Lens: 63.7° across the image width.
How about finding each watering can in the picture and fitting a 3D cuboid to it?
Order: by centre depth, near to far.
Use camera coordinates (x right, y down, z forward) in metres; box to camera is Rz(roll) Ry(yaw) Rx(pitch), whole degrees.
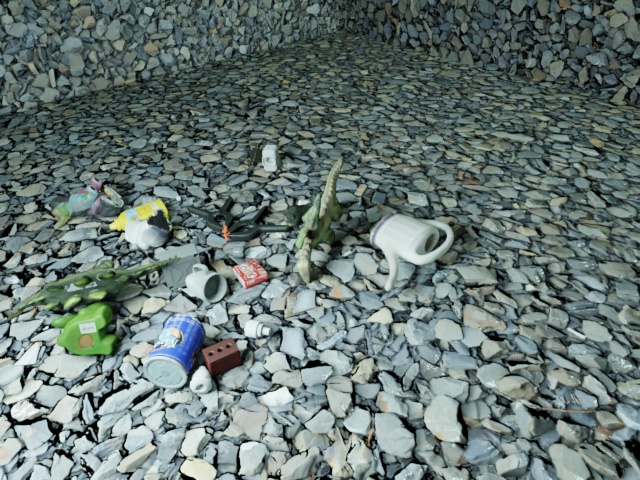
[{"bbox_3d":[0.239,0.017,1.513,0.226,0.102,0.352,26,45,38],"label":"watering can"}]

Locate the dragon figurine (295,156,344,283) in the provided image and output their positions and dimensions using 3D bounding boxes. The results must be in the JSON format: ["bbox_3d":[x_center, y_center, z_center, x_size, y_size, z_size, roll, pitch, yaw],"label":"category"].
[{"bbox_3d":[0.005,-0.076,1.518,0.122,0.412,0.242,15,-4,2],"label":"dragon figurine"}]

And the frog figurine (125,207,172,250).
[{"bbox_3d":[-0.568,-0.021,1.684,0.158,0.121,0.141,-33,37,23],"label":"frog figurine"}]
